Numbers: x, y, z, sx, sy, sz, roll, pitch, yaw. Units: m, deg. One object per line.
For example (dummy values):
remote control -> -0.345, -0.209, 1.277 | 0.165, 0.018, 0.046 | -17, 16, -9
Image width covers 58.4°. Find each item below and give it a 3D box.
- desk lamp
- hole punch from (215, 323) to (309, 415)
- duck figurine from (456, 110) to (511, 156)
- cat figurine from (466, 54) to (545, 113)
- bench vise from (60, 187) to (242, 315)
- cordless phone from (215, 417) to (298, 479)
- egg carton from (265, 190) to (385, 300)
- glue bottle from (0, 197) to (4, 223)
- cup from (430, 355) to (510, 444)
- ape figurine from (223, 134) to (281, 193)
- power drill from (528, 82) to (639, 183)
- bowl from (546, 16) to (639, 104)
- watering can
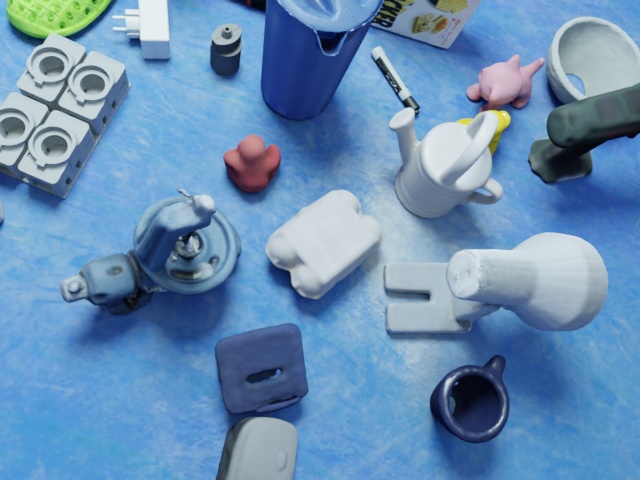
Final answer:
desk lamp -> 0.207, 0.061, 0.712 | 0.203, 0.213, 0.118 | 1, 74, -12
hole punch -> -0.068, 0.157, 0.691 | 0.109, 0.091, 0.101 | -11, 77, -15
duck figurine -> 0.235, -0.157, 0.847 | 0.105, 0.086, 0.077 | -30, 82, -18
cat figurine -> 0.283, -0.239, 0.863 | 0.128, 0.117, 0.067 | -27, 81, -17
bench vise -> -0.177, 0.023, 0.637 | 0.208, 0.219, 0.121 | -41, 86, -19
cordless phone -> -0.064, 0.267, 0.611 | 0.094, 0.185, 0.147 | 10, 73, -9
egg carton -> 0.007, 0.003, 0.762 | 0.150, 0.069, 0.107 | -40, 86, -19
glue bottle -> -0.403, -0.073, 0.639 | 0.037, 0.173, 0.078 | -15, 78, -15
cup -> 0.186, 0.198, 0.732 | 0.091, 0.095, 0.118 | 39, 71, 1
ape figurine -> -0.089, -0.108, 0.760 | 0.078, 0.092, 0.076 | 10, 73, -9
power drill -> 0.408, -0.158, 0.820 | 0.230, 0.208, 0.075 | -13, 77, -15
bowl -> 0.431, -0.269, 0.926 | 0.167, 0.074, 0.167 | 3, 74, -11
watering can -> 0.169, -0.107, 0.761 | 0.173, 0.194, 0.101 | 13, 72, -8
